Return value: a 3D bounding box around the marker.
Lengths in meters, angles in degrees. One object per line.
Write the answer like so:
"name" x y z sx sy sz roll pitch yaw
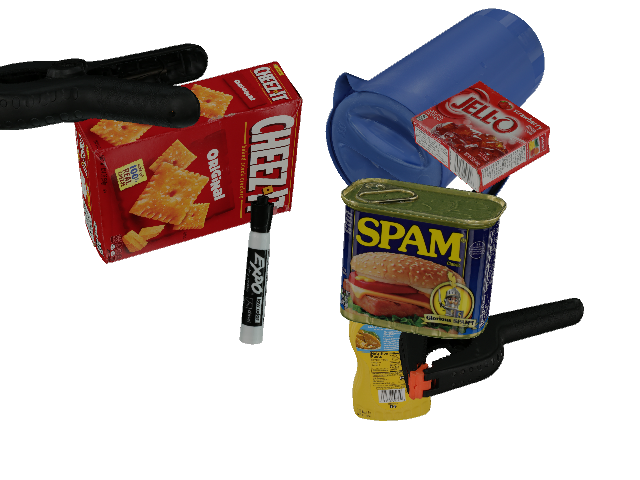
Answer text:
"marker" -0.051 0.023 0.857 0.020 0.121 0.020 5 13 -1

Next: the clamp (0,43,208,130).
"clamp" -0.151 -0.099 0.684 0.171 0.039 0.120 2 20 6

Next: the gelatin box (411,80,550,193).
"gelatin box" 0.128 -0.086 0.860 0.073 0.030 0.089 -29 47 -17

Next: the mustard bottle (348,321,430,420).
"mustard bottle" 0.083 0.122 1.296 0.096 0.192 0.058 -3 20 3

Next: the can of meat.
"can of meat" 0.063 0.012 0.687 0.102 0.084 0.057 10 22 18

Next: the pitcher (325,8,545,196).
"pitcher" 0.132 -0.131 1.076 0.145 0.149 0.242 21 44 31

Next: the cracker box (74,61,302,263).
"cracker box" -0.130 -0.075 1.071 0.213 0.072 0.164 -17 -37 -20

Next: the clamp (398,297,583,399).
"clamp" 0.126 0.080 0.986 0.165 0.036 0.209 18 32 34
